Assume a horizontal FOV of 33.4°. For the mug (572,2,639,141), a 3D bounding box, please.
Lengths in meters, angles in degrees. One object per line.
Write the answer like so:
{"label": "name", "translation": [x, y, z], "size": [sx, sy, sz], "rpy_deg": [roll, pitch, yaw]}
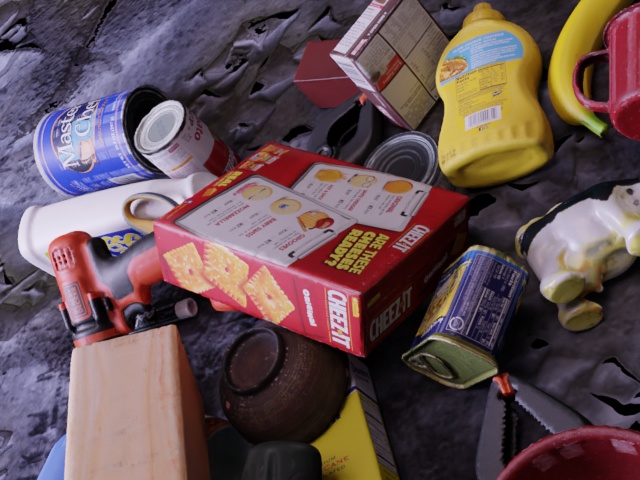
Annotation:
{"label": "mug", "translation": [0.258, -0.129, 0.841], "size": [0.117, 0.093, 0.081], "rpy_deg": [-1, 64, 20]}

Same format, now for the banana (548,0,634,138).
{"label": "banana", "translation": [0.242, -0.173, 0.930], "size": [0.070, 0.037, 0.197], "rpy_deg": [13, 70, 23]}

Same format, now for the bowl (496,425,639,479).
{"label": "bowl", "translation": [0.177, 0.199, 0.655], "size": [0.162, 0.055, 0.162], "rpy_deg": [-15, 60, 27]}

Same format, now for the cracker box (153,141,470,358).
{"label": "cracker box", "translation": [-0.006, 0.001, 0.898], "size": [0.214, 0.072, 0.163], "rpy_deg": [19, 40, 32]}

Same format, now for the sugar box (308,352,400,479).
{"label": "sugar box", "translation": [0.011, 0.182, 0.848], "size": [0.093, 0.048, 0.176], "rpy_deg": [-33, 47, 16]}

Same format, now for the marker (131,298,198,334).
{"label": "marker", "translation": [-0.177, 0.082, 1.085], "size": [0.121, 0.020, 0.020], "rpy_deg": [-18, 51, 28]}

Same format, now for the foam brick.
{"label": "foam brick", "translation": [0.023, -0.169, 1.084], "size": [0.078, 0.051, 0.053], "rpy_deg": [4, 64, 40]}

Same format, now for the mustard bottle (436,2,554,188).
{"label": "mustard bottle", "translation": [0.152, -0.141, 0.957], "size": [0.096, 0.058, 0.191], "rpy_deg": [-18, 51, 26]}

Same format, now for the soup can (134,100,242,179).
{"label": "soup can", "translation": [-0.137, -0.091, 1.115], "size": [0.069, 0.102, 0.068], "rpy_deg": [-20, 50, 26]}

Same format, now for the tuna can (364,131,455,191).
{"label": "tuna can", "translation": [0.079, -0.056, 0.972], "size": [0.086, 0.033, 0.086], "rpy_deg": [-20, 50, 26]}

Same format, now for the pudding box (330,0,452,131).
{"label": "pudding box", "translation": [0.076, -0.170, 0.998], "size": [0.090, 0.113, 0.039], "rpy_deg": [-52, 41, -6]}

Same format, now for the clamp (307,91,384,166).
{"label": "clamp", "translation": [0.016, -0.066, 1.028], "size": [0.120, 0.039, 0.171], "rpy_deg": [36, 88, 35]}

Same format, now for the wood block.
{"label": "wood block", "translation": [-0.133, 0.168, 0.793], "size": [0.090, 0.091, 0.206], "rpy_deg": [-14, 35, -1]}

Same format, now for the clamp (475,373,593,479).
{"label": "clamp", "translation": [0.154, 0.189, 0.737], "size": [0.165, 0.036, 0.210], "rpy_deg": [-35, 49, 13]}

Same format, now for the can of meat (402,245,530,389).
{"label": "can of meat", "translation": [0.113, 0.060, 0.821], "size": [0.084, 0.057, 0.102], "rpy_deg": [-65, 3, -21]}

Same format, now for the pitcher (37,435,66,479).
{"label": "pitcher", "translation": [-0.187, 0.269, 0.853], "size": [0.242, 0.145, 0.149], "rpy_deg": [-85, 9, -61]}

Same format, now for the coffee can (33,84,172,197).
{"label": "coffee can", "translation": [-0.239, -0.111, 1.209], "size": [0.141, 0.102, 0.102], "rpy_deg": [-10, 55, 33]}

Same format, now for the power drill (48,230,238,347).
{"label": "power drill", "translation": [-0.159, 0.059, 1.016], "size": [0.188, 0.057, 0.184], "rpy_deg": [-20, 89, 18]}

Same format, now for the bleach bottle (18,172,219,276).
{"label": "bleach bottle", "translation": [-0.188, -0.023, 1.107], "size": [0.251, 0.102, 0.068], "rpy_deg": [-17, 56, 29]}

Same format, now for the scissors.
{"label": "scissors", "translation": [-0.110, 0.019, 1.038], "size": [0.202, 0.016, 0.096], "rpy_deg": [26, 104, 13]}
